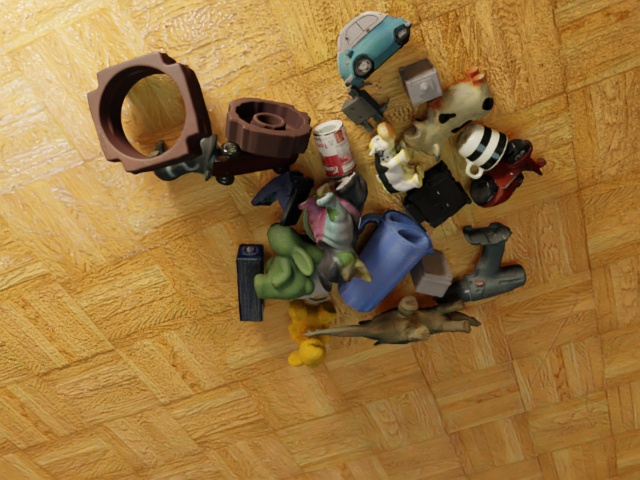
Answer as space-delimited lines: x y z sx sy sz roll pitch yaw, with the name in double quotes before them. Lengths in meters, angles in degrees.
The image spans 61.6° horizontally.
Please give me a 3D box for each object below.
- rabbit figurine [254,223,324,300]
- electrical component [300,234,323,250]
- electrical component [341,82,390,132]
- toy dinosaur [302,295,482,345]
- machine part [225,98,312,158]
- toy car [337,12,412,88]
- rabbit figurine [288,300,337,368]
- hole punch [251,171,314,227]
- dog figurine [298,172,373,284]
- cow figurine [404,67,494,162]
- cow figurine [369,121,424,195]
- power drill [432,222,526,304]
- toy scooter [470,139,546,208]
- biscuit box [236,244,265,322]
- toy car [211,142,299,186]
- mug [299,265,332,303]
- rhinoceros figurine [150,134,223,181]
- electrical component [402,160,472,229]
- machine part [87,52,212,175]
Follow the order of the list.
"rabbit figurine" -0.073 0.047 1.203 0.159 0.121 0.170 11 120 25
"electrical component" -0.003 -0.004 1.265 0.119 0.048 0.074 2 123 -4
"electrical component" 0.092 -0.276 1.097 0.102 0.045 0.078 35 144 -20
"toy dinosaur" 0.196 0.210 1.318 0.471 0.105 0.198 4 158 -25
"machine part" -0.101 -0.219 1.049 0.179 0.179 0.056 8 124 -8
"toy car" 0.088 -0.367 1.002 0.161 0.109 0.103 -41 100 12
"rabbit figurine" -0.030 0.256 1.362 0.122 0.173 0.162 12 118 -16
"hole punch" -0.077 -0.099 1.155 0.092 0.142 0.115 29 99 14
"dog figurine" 0.055 -0.014 1.147 0.109 0.191 0.219 -5 117 49
"cow figurine" 0.262 -0.249 1.102 0.195 0.085 0.127 -28 118 11
"cow figurine" 0.149 -0.174 1.153 0.098 0.068 0.167 -20 122 30
"power drill" 0.389 0.065 1.317 0.232 0.086 0.207 -8 119 3
"toy scooter" 0.424 -0.142 1.183 0.135 0.075 0.183 -1 139 -32
"biscuit box" -0.169 0.107 1.321 0.063 0.059 0.202 2 124 -3
"toy car" -0.132 -0.168 1.101 0.202 0.053 0.089 -15 147 -32
"mug" -0.029 0.111 1.328 0.107 0.081 0.109 -16 127 21
"rhinoceros figurine" -0.261 -0.170 1.125 0.190 0.073 0.111 -13 122 5
"electrical component" 0.256 -0.095 1.216 0.134 0.058 0.114 -37 116 18
"machine part" -0.321 -0.238 1.026 0.201 0.087 0.201 -15 96 10
